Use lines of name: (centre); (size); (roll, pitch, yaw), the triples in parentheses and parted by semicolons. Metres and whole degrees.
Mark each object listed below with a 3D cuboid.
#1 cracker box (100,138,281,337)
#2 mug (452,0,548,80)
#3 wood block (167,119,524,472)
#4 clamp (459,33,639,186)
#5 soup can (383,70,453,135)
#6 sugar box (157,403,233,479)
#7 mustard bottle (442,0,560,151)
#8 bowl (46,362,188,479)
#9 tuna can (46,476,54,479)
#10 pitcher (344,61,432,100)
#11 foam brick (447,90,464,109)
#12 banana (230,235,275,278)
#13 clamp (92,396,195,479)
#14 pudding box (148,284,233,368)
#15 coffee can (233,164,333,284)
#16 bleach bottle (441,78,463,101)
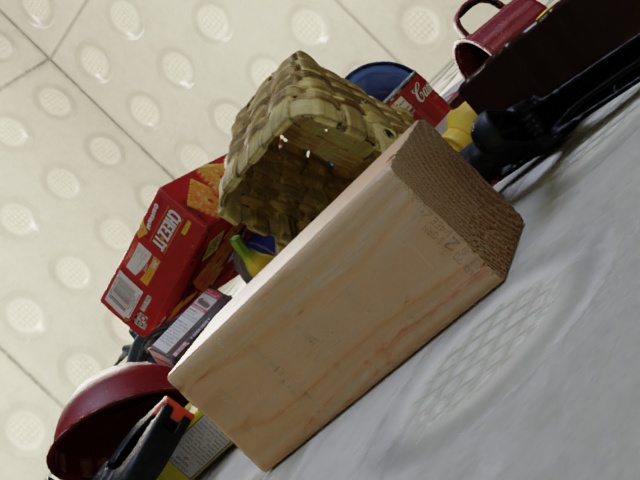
cracker box: (-0.114, -0.008, 1.116); (0.213, 0.072, 0.164); (-34, -19, -55)
mug: (0.184, -0.195, 1.060); (0.081, 0.117, 0.093); (-41, -9, -12)
wood block: (0.014, 0.036, 0.646); (0.206, 0.090, 0.090); (-43, 6, 29)
clamp: (0.131, -0.070, 0.689); (0.164, 0.036, 0.210); (-27, -6, -23)
soup can: (0.105, -0.108, 1.053); (0.068, 0.102, 0.068); (-46, 4, 3)
sugar box: (-0.116, 0.175, 0.901); (0.176, 0.048, 0.093); (-42, 5, 26)
mustard bottle: (0.165, -0.125, 0.924); (0.191, 0.058, 0.096); (-47, 8, -16)
bowl: (-0.175, 0.159, 0.972); (0.162, 0.055, 0.162); (-18, -32, -12)
tuna can: (-0.218, 0.248, 0.934); (0.033, 0.086, 0.086); (-48, 4, -12)
pitcher: (0.058, -0.131, 1.396); (0.145, 0.149, 0.243); (-42, -5, -12)
foam brick: (0.159, -0.134, 1.136); (0.078, 0.051, 0.053); (-46, 5, -2)
banana: (0.000, 0.020, 1.011); (0.037, 0.069, 0.197); (-6, 1, 43)
clamp: (-0.162, 0.194, 0.830); (0.171, 0.039, 0.120); (-52, 20, -8)
pudding box: (-0.106, 0.113, 1.042); (0.090, 0.039, 0.113); (-48, -38, -23)
coffee can: (-0.007, 0.001, 1.115); (0.140, 0.103, 0.103); (-47, 4, -22)
bleach bottle: (0.125, -0.113, 1.222); (0.250, 0.068, 0.103); (-45, 4, -32)
